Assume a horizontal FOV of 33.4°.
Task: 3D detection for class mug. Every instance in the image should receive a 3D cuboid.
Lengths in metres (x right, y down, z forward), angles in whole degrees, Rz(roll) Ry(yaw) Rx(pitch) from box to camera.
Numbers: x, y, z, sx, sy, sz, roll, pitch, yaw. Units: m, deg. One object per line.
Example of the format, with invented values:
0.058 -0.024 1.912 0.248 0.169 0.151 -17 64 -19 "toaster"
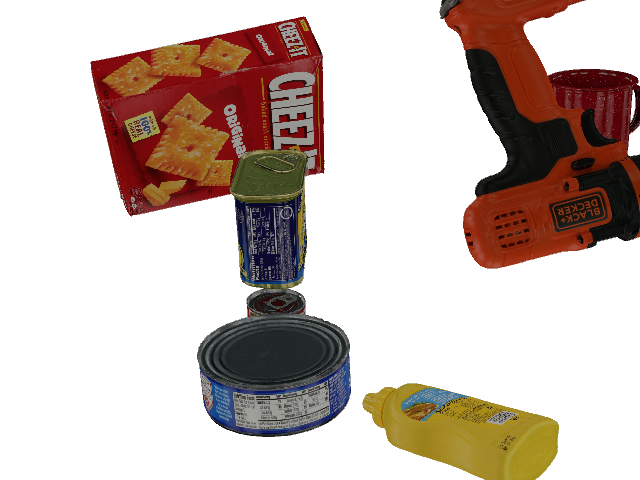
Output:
0.292 -0.132 1.119 0.117 0.081 0.093 -13 23 -25 "mug"

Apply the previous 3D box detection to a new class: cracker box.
-0.105 -0.118 1.059 0.213 0.072 0.164 -13 -39 -9 "cracker box"

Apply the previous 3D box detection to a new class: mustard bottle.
0.119 0.175 1.008 0.192 0.058 0.096 12 20 39 "mustard bottle"

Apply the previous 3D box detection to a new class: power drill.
0.164 -0.089 0.675 0.184 0.187 0.057 -15 -1 -5 "power drill"

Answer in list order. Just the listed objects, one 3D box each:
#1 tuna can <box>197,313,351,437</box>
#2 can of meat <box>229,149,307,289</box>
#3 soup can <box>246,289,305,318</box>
-0.025 0.075 0.602 0.086 0.034 0.086 -3 22 1 "tuna can"
-0.040 -0.018 0.876 0.057 0.084 0.102 -1 25 3 "can of meat"
-0.051 0.115 1.237 0.068 0.102 0.068 1 24 0 "soup can"
